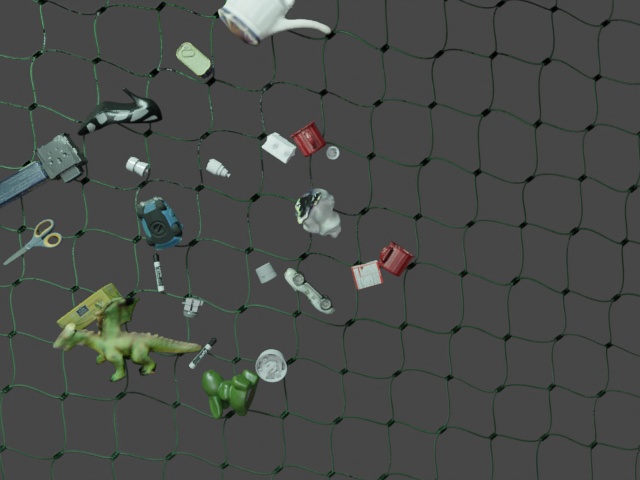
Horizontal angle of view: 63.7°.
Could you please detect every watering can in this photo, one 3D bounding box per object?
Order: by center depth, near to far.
[{"bbox_3d":[-0.154,-0.681,1.560,0.347,0.224,0.104,40,2,-5],"label":"watering can"}]

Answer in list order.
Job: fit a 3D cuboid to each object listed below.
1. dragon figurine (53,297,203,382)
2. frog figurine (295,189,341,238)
[{"bbox_3d":[-0.575,0.283,1.558,0.412,0.238,0.124,-11,26,-19],"label":"dragon figurine"},{"bbox_3d":[0.005,-0.082,1.623,0.157,0.138,0.123,31,-7,-41],"label":"frog figurine"}]
